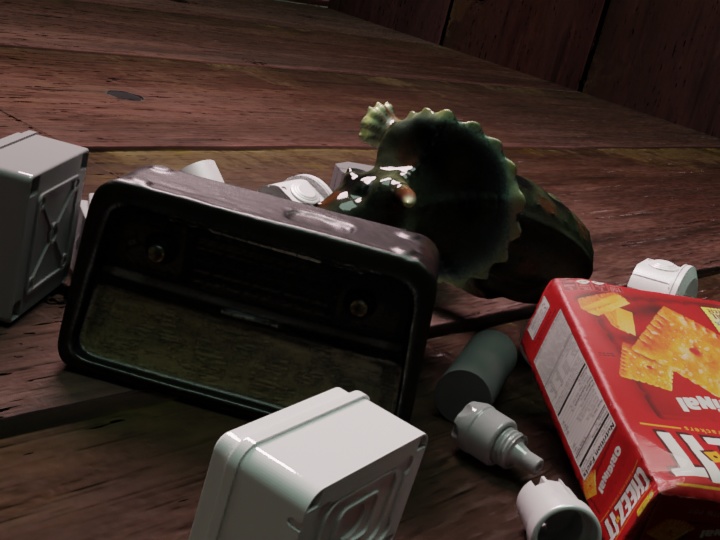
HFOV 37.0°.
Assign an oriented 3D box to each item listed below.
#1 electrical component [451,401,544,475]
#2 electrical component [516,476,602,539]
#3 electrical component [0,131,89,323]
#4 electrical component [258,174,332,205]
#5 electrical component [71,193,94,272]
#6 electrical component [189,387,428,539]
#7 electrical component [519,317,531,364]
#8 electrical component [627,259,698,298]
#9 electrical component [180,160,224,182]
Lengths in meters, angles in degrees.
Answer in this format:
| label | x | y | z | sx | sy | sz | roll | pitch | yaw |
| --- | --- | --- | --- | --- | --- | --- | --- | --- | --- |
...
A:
| label | x | y | z | sx | sy | sz | roll | pitch | yaw |
| --- | --- | --- | --- | --- | --- | --- | --- | --- | --- |
| electrical component | 0.091 | 0.112 | 0.695 | 0.061 | 0.035 | 0.035 | 30 | 23 | 34 |
| electrical component | 0.111 | 0.142 | 0.612 | 0.040 | 0.040 | 0.046 | 11 | 12 | -9 |
| electrical component | -0.241 | -0.033 | 0.753 | 0.056 | 0.108 | 0.108 | 15 | 18 | 3 |
| electrical component | -0.061 | -0.045 | 0.979 | 0.080 | 0.080 | 0.051 | 26 | 27 | 32 |
| electrical component | -0.187 | -0.014 | 0.815 | 0.061 | 0.061 | 0.096 | 9 | 19 | -18 |
| electrical component | -0.025 | 0.112 | 0.535 | 0.057 | 0.078 | 0.113 | 27 | 22 | 26 |
| electrical component | 0.189 | 0.075 | 0.853 | 0.138 | 0.052 | 0.074 | 24 | 20 | 27 |
| electrical component | 0.286 | 0.030 | 1.021 | 0.051 | 0.080 | 0.080 | 18 | 17 | 29 |
| electrical component | -0.135 | -0.054 | 0.976 | 0.043 | 0.043 | 0.081 | -13 | 74 | -55 |
